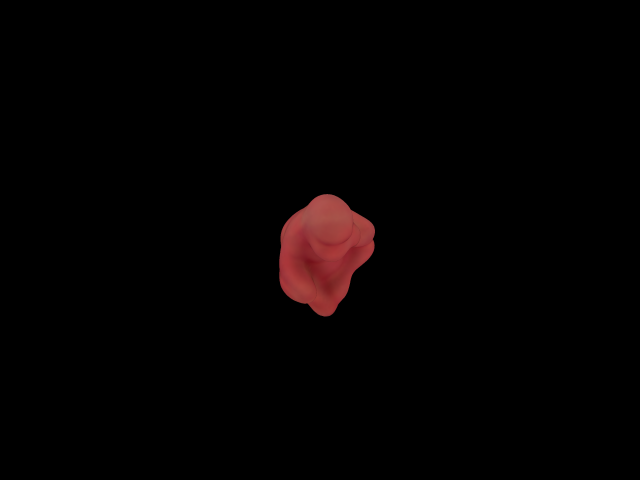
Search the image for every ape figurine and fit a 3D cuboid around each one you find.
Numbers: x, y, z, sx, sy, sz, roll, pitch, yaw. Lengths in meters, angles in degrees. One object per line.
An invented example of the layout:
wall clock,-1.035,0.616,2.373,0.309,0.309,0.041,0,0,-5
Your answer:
ape figurine,0.004,0.001,0.400,0.078,0.092,0.076,-20,66,-9
